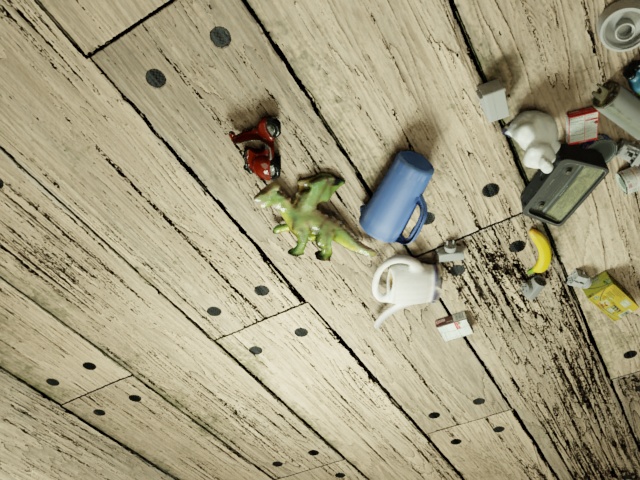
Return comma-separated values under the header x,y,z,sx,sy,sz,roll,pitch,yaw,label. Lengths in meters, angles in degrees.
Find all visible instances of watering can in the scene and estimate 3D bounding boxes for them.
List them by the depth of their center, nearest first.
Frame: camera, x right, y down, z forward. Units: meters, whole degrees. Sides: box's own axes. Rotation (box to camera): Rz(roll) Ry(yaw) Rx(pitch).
x,y,z,sx,sy,sz,roll,pitch,yaw,label
0.278,0.171,1.667,0.224,0.106,0.339,-1,133,0,watering can

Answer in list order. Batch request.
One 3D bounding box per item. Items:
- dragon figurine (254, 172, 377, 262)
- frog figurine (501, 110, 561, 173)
x,y,z,sx,sy,sz,roll,pitch,yaw,label
0.005,-0.075,1.481,0.410,0.125,0.238,7,120,-18,dragon figurine
0.547,-0.250,1.296,0.136,0.163,0.121,30,121,-22,frog figurine
